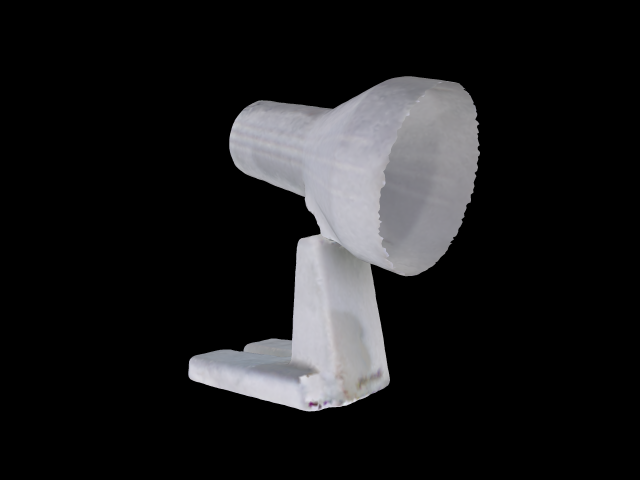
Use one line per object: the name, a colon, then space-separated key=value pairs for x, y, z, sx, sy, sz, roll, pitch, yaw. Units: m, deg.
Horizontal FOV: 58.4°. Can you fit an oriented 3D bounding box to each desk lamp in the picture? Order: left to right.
desk lamp: x=0.004 y=0.001 z=0.400 sx=0.202 sy=0.213 sz=0.118 roll=0 pitch=0 yaw=38
